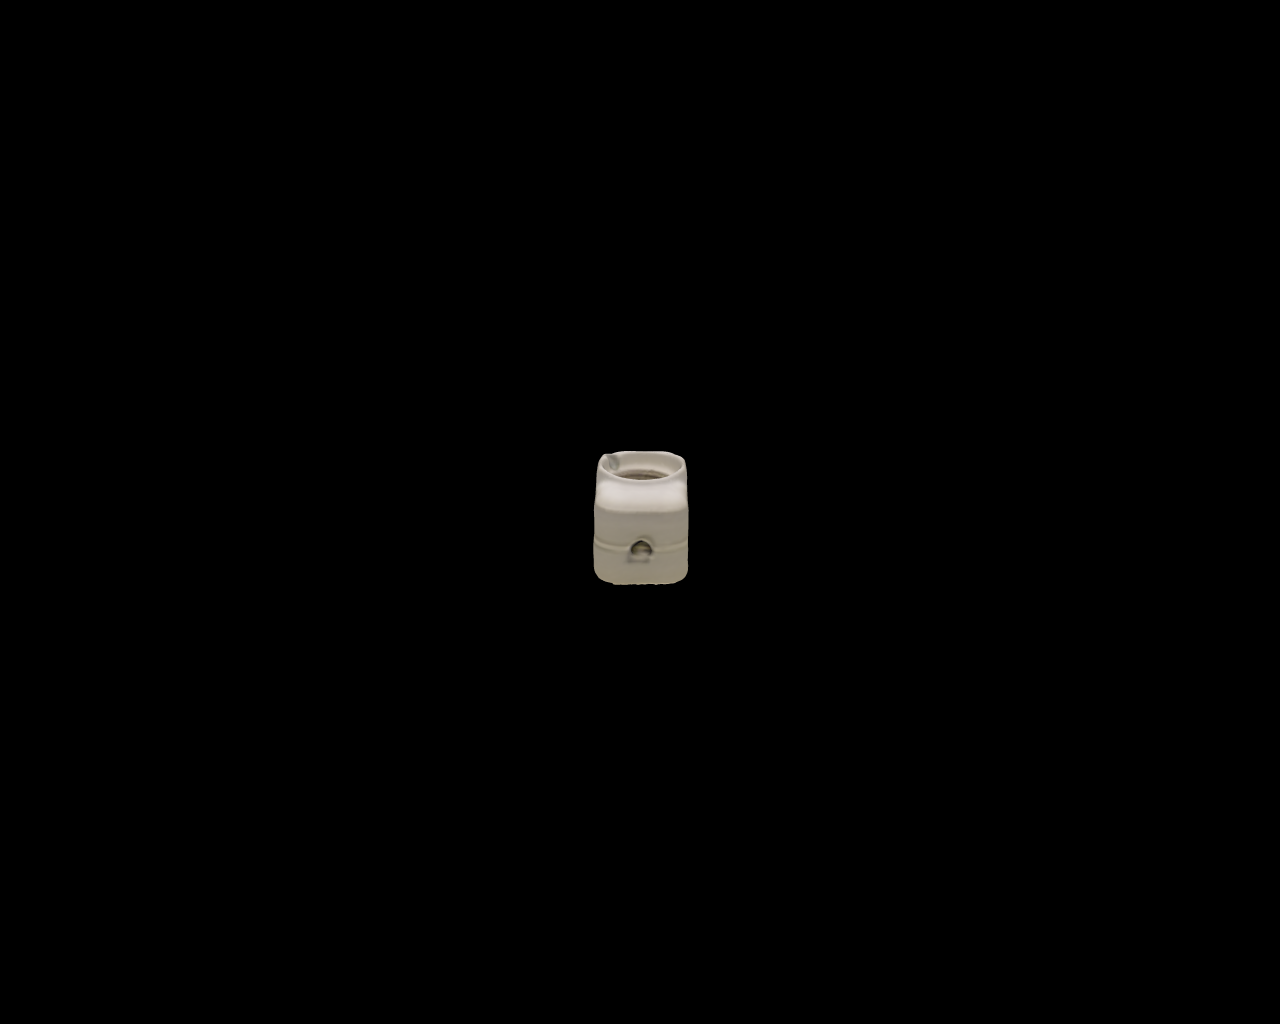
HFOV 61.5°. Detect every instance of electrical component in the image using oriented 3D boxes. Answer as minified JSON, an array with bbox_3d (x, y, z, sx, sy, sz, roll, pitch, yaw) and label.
[{"bbox_3d":[0.001,-0.003,0.650,0.054,0.059,0.095,0,21,0],"label":"electrical component"}]
